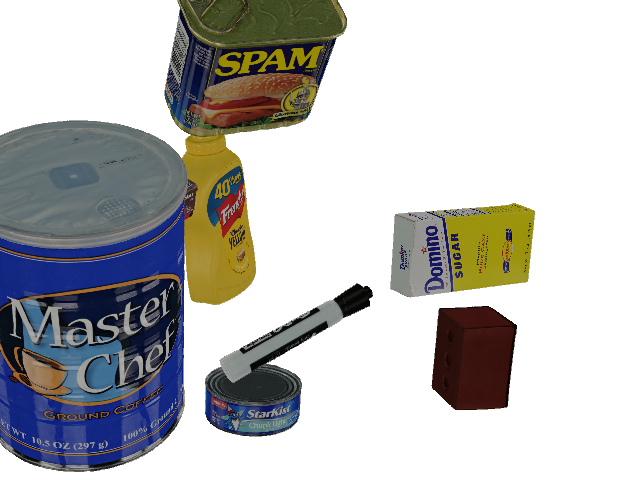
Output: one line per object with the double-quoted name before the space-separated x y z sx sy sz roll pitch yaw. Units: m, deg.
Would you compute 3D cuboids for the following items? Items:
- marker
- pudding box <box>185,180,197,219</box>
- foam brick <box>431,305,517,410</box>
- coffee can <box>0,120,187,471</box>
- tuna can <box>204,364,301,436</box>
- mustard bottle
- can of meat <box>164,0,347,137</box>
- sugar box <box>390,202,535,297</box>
"marker" -0.015 0.064 0.759 0.121 0.020 0.020 -28 8 -16
"pudding box" -0.175 -0.042 0.900 0.114 0.039 0.089 28 35 22
"foam brick" 0.132 0.101 0.925 0.051 0.078 0.053 -3 17 -19
"coffee can" -0.117 0.027 0.522 0.103 0.140 0.103 3 34 -3
"tuna can" -0.060 0.140 0.945 0.086 0.034 0.086 3 16 -1
"mustard bottle" -0.111 -0.036 1.116 0.058 0.192 0.096 7 26 26
"can of meat" -0.044 -0.115 0.672 0.102 0.057 0.084 -9 -34 -24
"sugar box" 0.168 0.010 1.252 0.175 0.093 0.048 -7 17 -31
